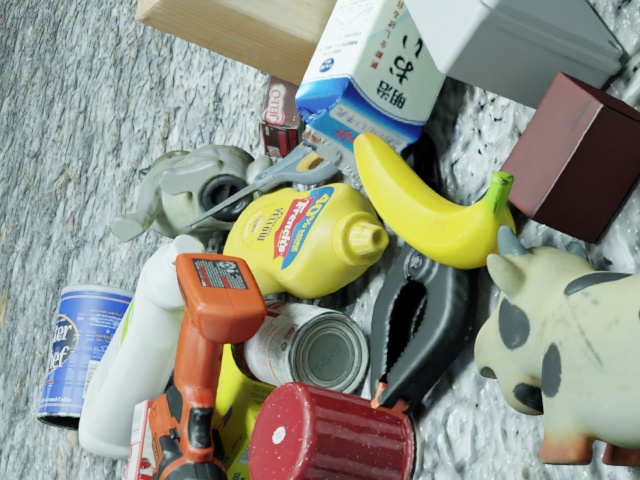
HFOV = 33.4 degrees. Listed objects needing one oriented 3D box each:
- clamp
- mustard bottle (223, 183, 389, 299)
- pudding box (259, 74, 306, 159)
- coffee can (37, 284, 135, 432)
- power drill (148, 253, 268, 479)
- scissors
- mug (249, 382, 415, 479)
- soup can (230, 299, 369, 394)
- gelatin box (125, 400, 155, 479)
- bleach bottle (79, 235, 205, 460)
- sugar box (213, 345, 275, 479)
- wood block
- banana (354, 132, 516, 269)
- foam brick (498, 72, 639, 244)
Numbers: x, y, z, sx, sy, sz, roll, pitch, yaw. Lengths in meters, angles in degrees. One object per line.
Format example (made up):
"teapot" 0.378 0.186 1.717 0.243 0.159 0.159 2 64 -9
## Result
"clamp" 0.084 0.015 0.705 0.165 0.036 0.210 -4 67 60
"mustard bottle" -0.006 0.001 0.846 0.192 0.058 0.096 -1 54 59
"pudding box" -0.025 -0.137 0.945 0.090 0.039 0.113 93 -171 -76
"coffee can" -0.236 0.129 1.133 0.103 0.102 0.140 -23 55 54
"power drill" -0.086 0.117 0.784 0.184 0.057 0.188 -125 44 -59
"scissors" -0.039 -0.046 0.891 0.202 0.016 0.096 -35 23 15
"mug" 0.008 0.150 0.715 0.093 0.081 0.117 -58 31 24
"soup can" -0.017 0.083 0.812 0.102 0.068 0.068 4 78 61
"gelatin box" -0.132 0.193 0.945 0.030 0.073 0.089 -28 51 54
"bleach bottle" -0.156 0.093 0.970 0.102 0.068 0.251 -90 22 -44
"sugar box" -0.077 0.134 0.911 0.093 0.048 0.176 -58 32 24
"wood block" -0.028 -0.187 0.841 0.091 0.205 0.090 -14 62 58
"banana" 0.071 -0.023 0.665 0.198 0.037 0.070 -153 63 -64
"foam brick" 0.148 -0.046 0.614 0.078 0.051 0.053 -60 30 19
